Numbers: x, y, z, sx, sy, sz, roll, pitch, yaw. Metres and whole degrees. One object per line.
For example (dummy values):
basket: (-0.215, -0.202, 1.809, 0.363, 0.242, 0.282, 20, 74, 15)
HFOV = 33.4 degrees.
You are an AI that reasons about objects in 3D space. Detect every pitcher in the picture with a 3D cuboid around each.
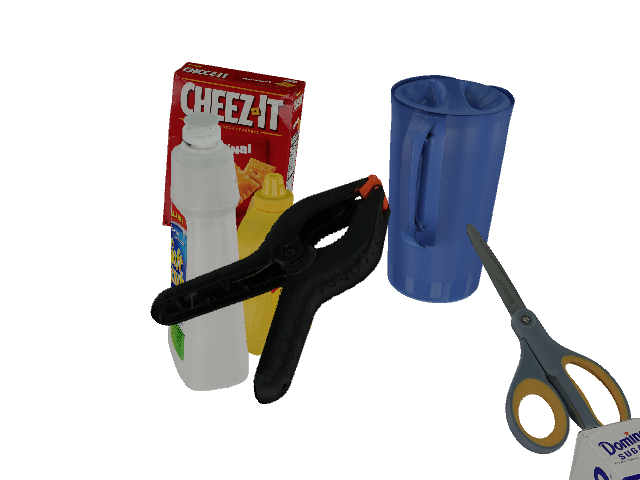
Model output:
pitcher: (0.132, -0.052, 1.192, 0.149, 0.243, 0.145, -6, 28, -17)

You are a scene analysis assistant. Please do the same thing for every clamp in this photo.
clamp: (-0.013, 0.026, 0.675, 0.120, 0.171, 0.039, 44, -14, 36)

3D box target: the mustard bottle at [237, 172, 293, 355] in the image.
mustard bottle: (-0.050, 0.020, 1.135, 0.058, 0.192, 0.096, 22, 31, 40)

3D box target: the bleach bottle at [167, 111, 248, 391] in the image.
bleach bottle: (-0.100, 0.005, 0.919, 0.068, 0.251, 0.103, -8, 34, -15)

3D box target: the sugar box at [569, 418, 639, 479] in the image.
sugar box: (0.178, 0.172, 0.501, 0.048, 0.093, 0.176, -9, 28, -21)

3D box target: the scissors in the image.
scissors: (0.143, 0.077, 0.796, 0.096, 0.202, 0.016, -31, -27, -21)

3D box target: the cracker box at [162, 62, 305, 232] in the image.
cracker box: (-0.116, -0.113, 1.408, 0.164, 0.214, 0.072, 10, 23, 6)
